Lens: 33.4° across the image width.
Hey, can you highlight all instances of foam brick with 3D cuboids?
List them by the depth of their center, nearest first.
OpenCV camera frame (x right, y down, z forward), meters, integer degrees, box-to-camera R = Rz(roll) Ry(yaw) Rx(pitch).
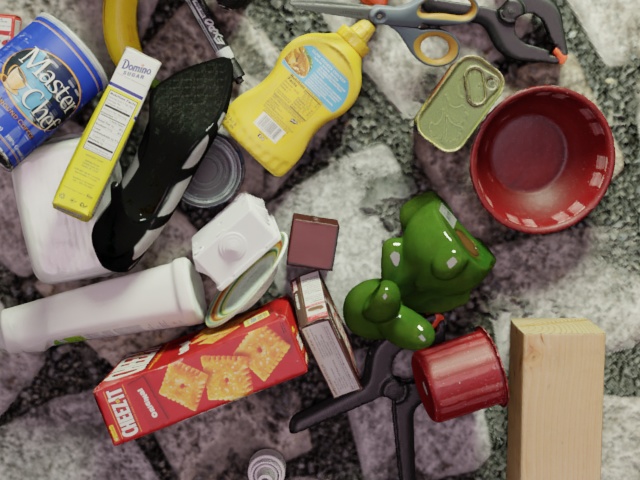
[{"bbox_3d":[-0.008,0.001,1.176,0.053,0.078,0.051,8,96,-2],"label":"foam brick"}]

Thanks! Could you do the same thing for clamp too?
[{"bbox_3d":[0.208,-0.260,1.157,0.171,0.039,0.120,32,112,-5],"label":"clamp"},{"bbox_3d":[0.088,0.178,1.216,0.164,0.036,0.210,37,92,-12],"label":"clamp"}]

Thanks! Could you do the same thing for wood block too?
[{"bbox_3d":[0.261,0.196,1.191,0.091,0.090,0.206,0,97,0],"label":"wood block"}]

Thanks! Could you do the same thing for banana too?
[{"bbox_3d":[-0.203,-0.261,1.168,0.069,0.037,0.198,-1,99,-20],"label":"banana"}]

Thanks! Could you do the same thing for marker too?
[{"bbox_3d":[-0.117,-0.227,1.177,0.020,0.020,0.121,-29,96,4],"label":"marker"}]

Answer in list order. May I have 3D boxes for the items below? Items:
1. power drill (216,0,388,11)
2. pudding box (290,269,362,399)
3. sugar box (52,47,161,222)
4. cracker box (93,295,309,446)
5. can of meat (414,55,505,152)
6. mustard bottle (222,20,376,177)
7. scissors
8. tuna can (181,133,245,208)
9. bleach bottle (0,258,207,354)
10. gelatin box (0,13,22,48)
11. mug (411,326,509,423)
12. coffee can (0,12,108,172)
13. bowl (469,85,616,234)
[{"bbox_3d":[-0.006,-0.310,1.146,0.187,0.057,0.184,22,100,-3],"label":"power drill"},{"bbox_3d":[0.007,0.102,1.162,0.039,0.090,0.113,-23,125,6],"label":"pudding box"},{"bbox_3d":[-0.222,-0.107,1.103,0.048,0.093,0.176,23,83,-13],"label":"sugar box"},{"bbox_3d":[-0.120,0.134,1.150,0.214,0.164,0.072,-21,95,3],"label":"cracker box"},{"bbox_3d":[0.147,-0.147,1.151,0.057,0.084,0.102,35,96,-4],"label":"can of meat"},{"bbox_3d":[-0.012,-0.167,1.163,0.096,0.058,0.192,44,96,-5],"label":"mustard bottle"},{"bbox_3d":[0.070,-0.223,1.135,0.201,0.016,0.096,-8,124,-6],"label":"scissors"},{"bbox_3d":[-0.127,-0.078,1.188,0.086,0.034,0.086,0,97,1],"label":"tuna can"},{"bbox_3d":[-0.256,0.082,1.176,0.251,0.102,0.068,-12,76,2],"label":"bleach bottle"},{"bbox_3d":[-0.371,-0.207,1.177,0.073,0.030,0.089,6,97,1],"label":"gelatin box"},{"bbox_3d":[0.151,0.157,1.171,0.081,0.093,0.117,-17,141,-7],"label":"mug"},{"bbox_3d":[-0.310,-0.156,1.124,0.103,0.103,0.140,46,74,-5],"label":"coffee can"},{"bbox_3d":[0.236,-0.090,1.165,0.162,0.055,0.162,-1,103,-6],"label":"bowl"}]
